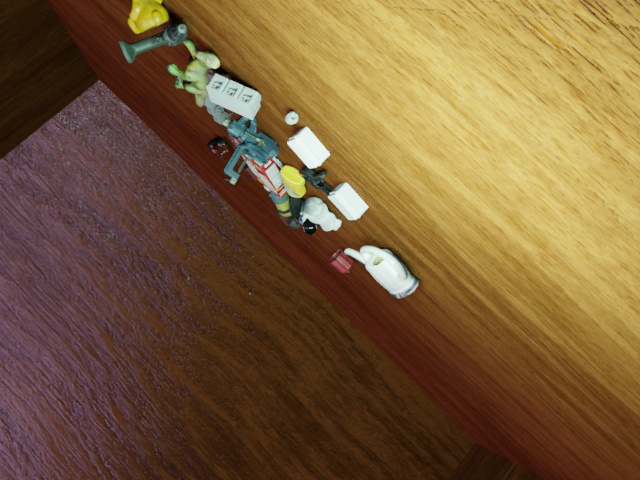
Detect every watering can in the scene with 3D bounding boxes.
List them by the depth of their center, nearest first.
[{"bbox_3d":[0.218,0.099,1.827,0.223,0.105,0.347,46,167,-14],"label":"watering can"}]

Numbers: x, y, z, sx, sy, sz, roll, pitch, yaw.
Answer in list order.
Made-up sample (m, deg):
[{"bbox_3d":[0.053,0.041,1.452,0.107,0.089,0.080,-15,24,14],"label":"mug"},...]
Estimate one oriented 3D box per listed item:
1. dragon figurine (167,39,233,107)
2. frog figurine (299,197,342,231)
[{"bbox_3d":[-0.366,-0.517,1.726,0.244,0.123,0.404,33,167,12],"label":"dragon figurine"},{"bbox_3d":[0.006,-0.099,1.960,0.159,0.125,0.135,8,155,-1],"label":"frog figurine"}]
